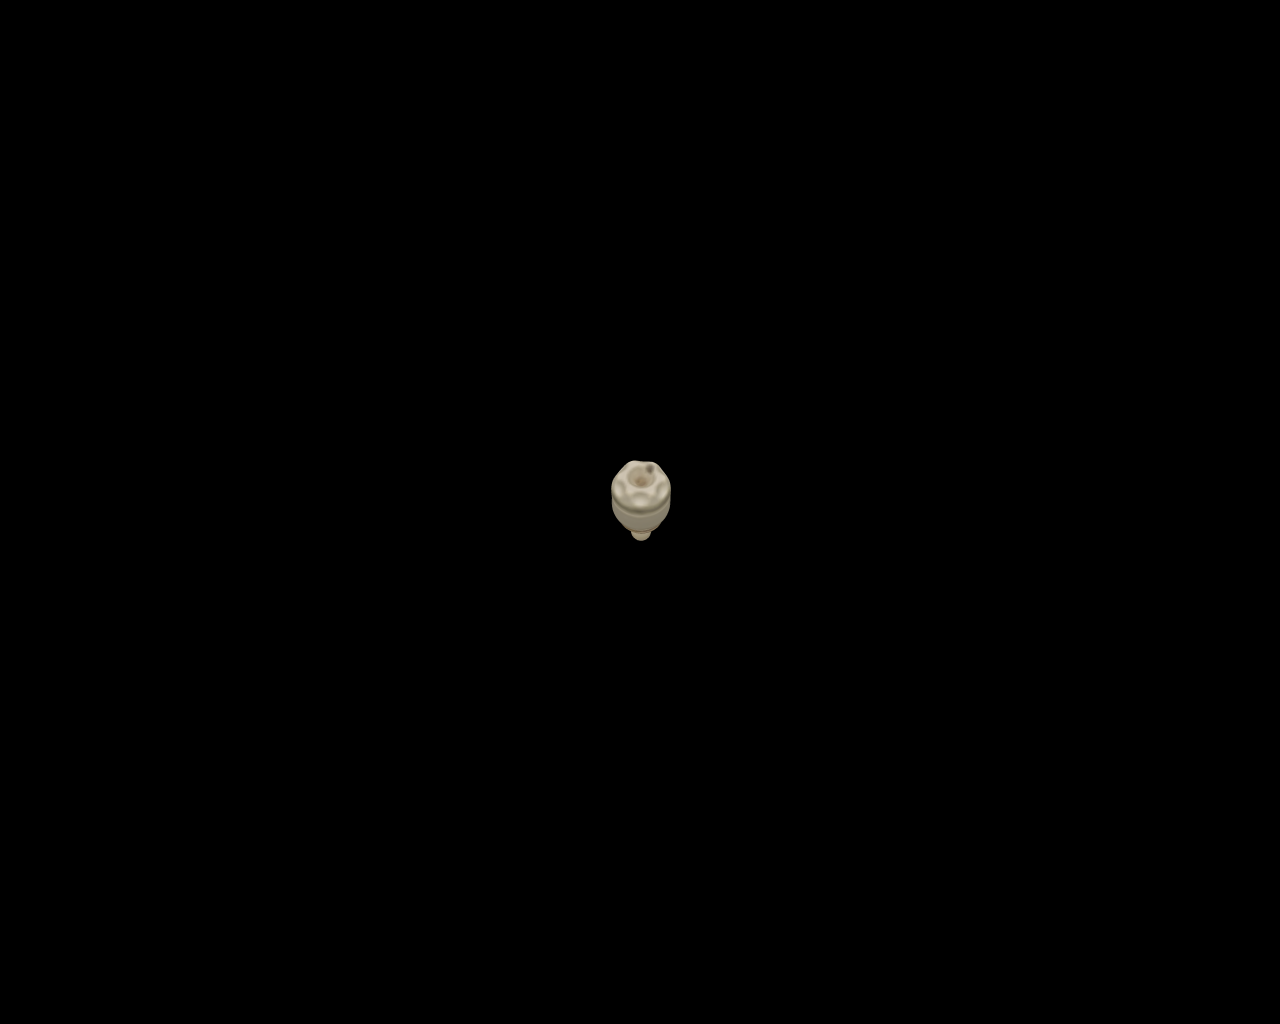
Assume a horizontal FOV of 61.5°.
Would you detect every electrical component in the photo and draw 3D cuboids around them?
[{"bbox_3d":[0.001,-0.003,0.650,0.035,0.035,0.061,0,-37,0],"label":"electrical component"}]
